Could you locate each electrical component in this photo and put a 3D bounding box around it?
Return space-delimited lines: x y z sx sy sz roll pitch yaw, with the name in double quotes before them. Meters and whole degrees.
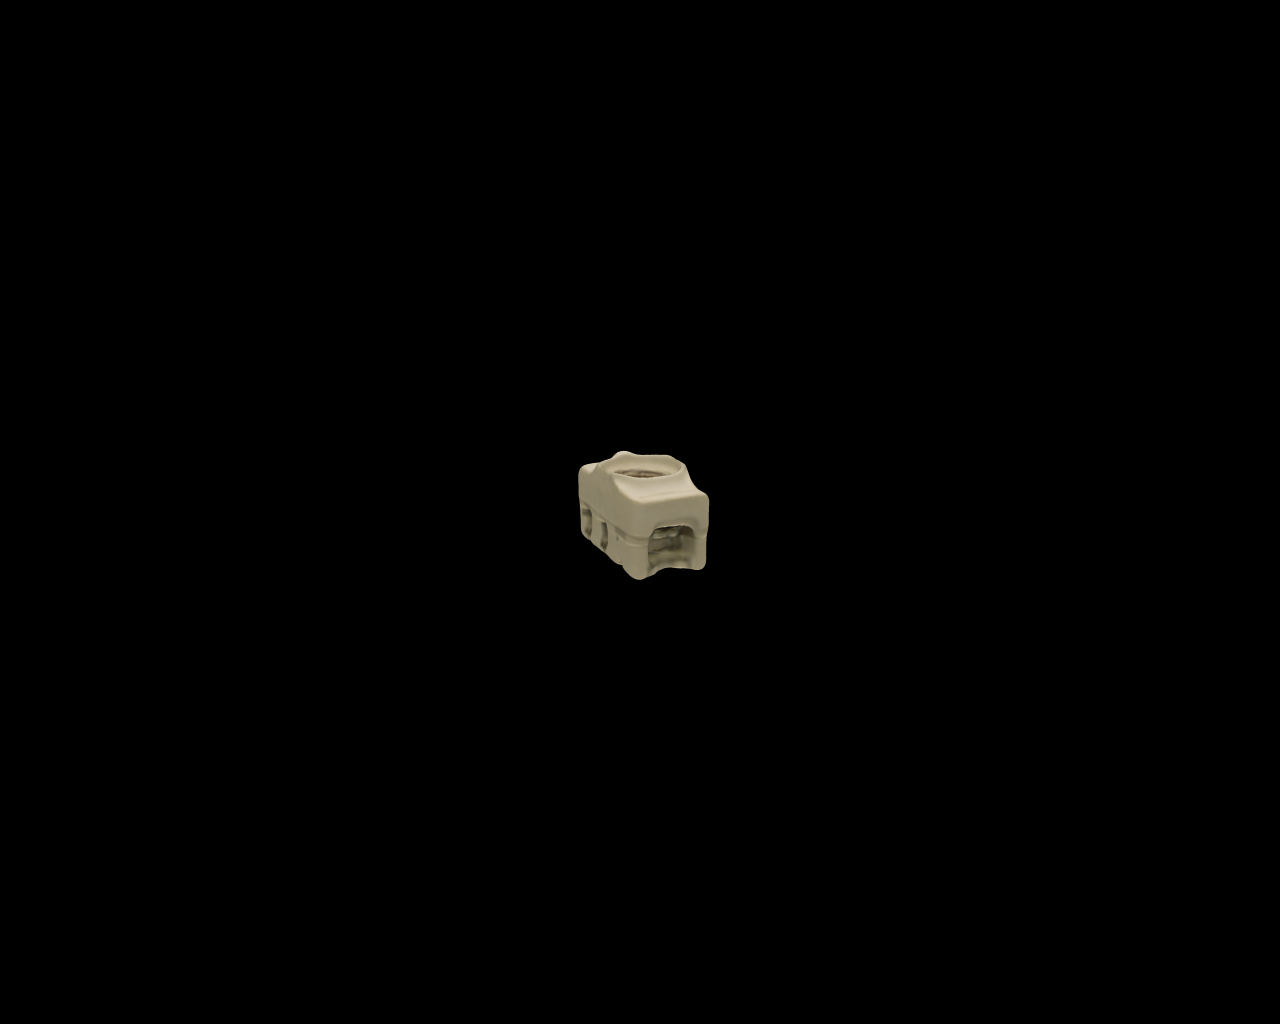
"electrical component" 0.001 -0.003 0.650 0.050 0.055 0.089 -8 20 -22
